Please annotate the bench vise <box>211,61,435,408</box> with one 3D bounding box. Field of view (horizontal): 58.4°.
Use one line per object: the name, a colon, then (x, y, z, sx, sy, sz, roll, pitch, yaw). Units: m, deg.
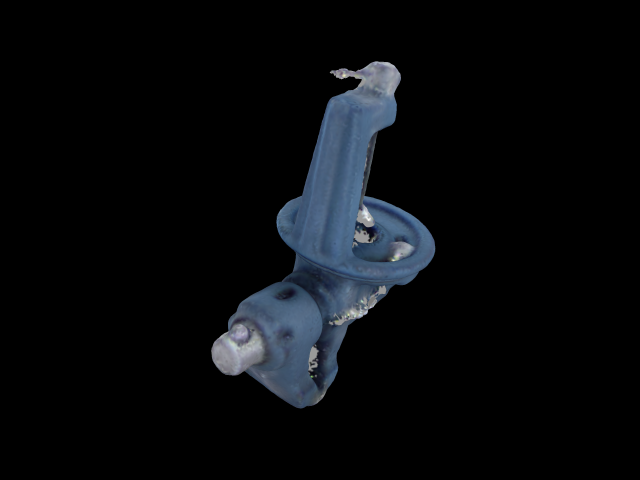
bench vise: (0.015, 0.004, 0.397, 0.121, 0.220, 0.207, 13, 44, 14)
